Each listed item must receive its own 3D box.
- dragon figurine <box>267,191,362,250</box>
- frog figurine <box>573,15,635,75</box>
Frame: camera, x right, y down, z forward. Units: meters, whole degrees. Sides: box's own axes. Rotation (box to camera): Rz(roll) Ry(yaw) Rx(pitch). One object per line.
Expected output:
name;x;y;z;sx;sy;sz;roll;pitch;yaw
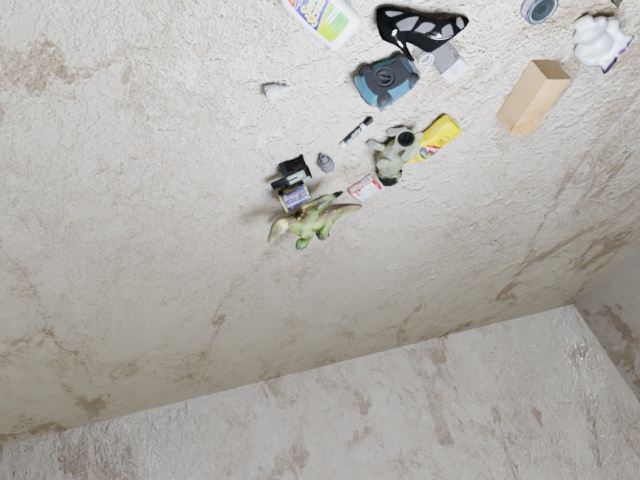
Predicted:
dragon figurine;0.005;-0.079;1.574;0.414;0.123;0.239;-26;-8;-27
frog figurine;0.753;-0.553;1.415;0.159;0.125;0.134;29;-40;-7
